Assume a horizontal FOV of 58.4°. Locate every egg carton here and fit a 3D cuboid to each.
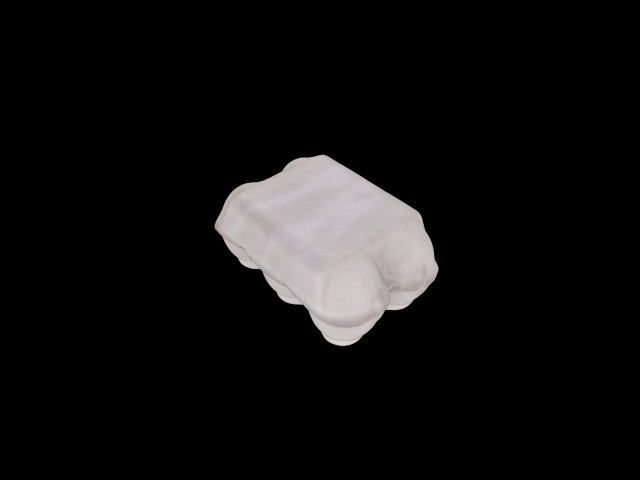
[{"bbox_3d":[0.004,0.001,0.400,0.107,0.069,0.149,-30,49,-31],"label":"egg carton"}]
